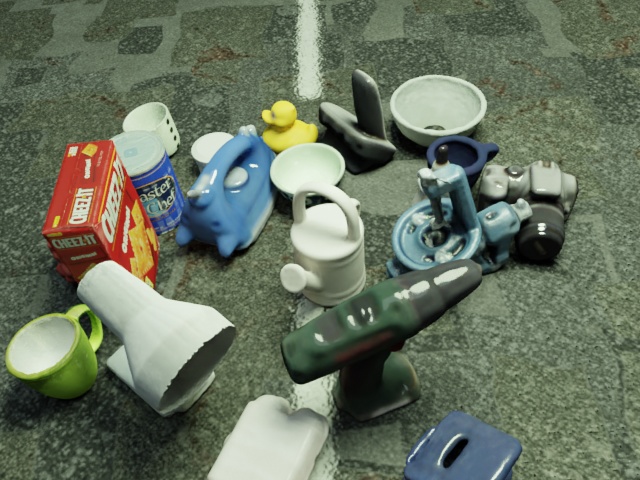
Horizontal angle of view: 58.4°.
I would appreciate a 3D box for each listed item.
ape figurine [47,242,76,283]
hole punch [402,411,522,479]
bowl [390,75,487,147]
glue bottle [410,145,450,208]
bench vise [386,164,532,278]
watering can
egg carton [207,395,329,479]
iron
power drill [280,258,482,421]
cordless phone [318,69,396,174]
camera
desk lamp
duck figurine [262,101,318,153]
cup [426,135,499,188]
[{"bbox_3d":[-0.379,0.019,0.865,0.076,0.092,0.077,-13,50,-5],"label":"ape figurine"},{"bbox_3d":[0.151,0.247,0.625,0.100,0.091,0.109,33,60,29],"label":"hole punch"},{"bbox_3d":[0.207,-0.216,1.018,0.167,0.075,0.167,-3,50,3],"label":"bowl"},{"bbox_3d":[0.171,-0.070,0.835,0.078,0.173,0.037,-12,50,-4],"label":"glue bottle"},{"bbox_3d":[0.184,-0.036,0.774,0.208,0.220,0.121,-32,54,-20],"label":"bench vise"},{"bbox_3d":[0.009,0.003,0.775,0.100,0.194,0.173,3,51,8],"label":"watering can"},{"bbox_3d":[-0.060,0.253,0.654,0.107,0.069,0.150,16,53,18],"label":"egg carton"},{"bbox_3d":[-0.137,-0.102,0.911,0.118,0.142,0.258,13,53,16],"label":"iron"},{"bbox_3d":[0.072,0.121,0.661,0.230,0.209,0.075,-20,51,-11],"label":"power drill"},{"bbox_3d":[0.059,-0.220,0.963,0.094,0.185,0.147,-34,55,-21],"label":"cordless phone"},{"bbox_3d":[0.309,-0.047,0.850,0.143,0.101,0.137,6,51,11],"label":"camera"},{"bbox_3d":[-0.193,0.126,0.678,0.202,0.214,0.118,28,58,26],"label":"desk lamp"},{"bbox_3d":[-0.057,-0.209,1.030,0.104,0.086,0.077,6,51,11],"label":"duck figurine"},{"bbox_3d":[0.225,-0.108,0.913,0.118,0.095,0.091,-17,51,-8],"label":"cup"}]
